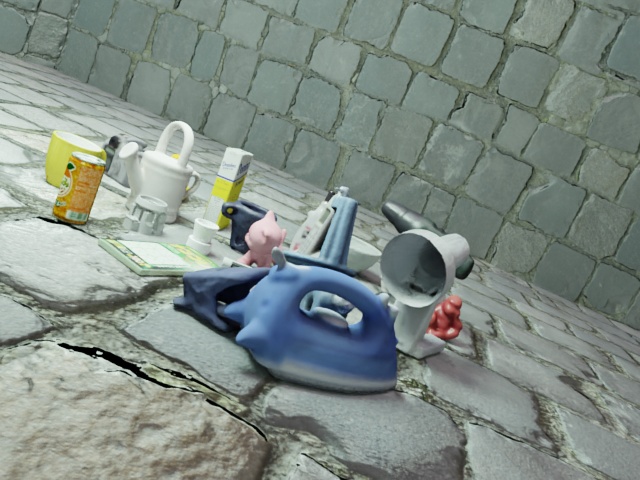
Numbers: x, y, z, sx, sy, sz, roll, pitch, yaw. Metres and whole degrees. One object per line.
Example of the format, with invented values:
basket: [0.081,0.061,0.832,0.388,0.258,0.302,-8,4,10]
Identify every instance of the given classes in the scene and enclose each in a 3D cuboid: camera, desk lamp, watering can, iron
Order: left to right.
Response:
camera: [-0.424,-0.183,1.340,0.142,0.101,0.137,31,12,35]
watering can: [-0.304,-0.139,1.116,0.100,0.194,0.173,27,11,18]
iron: [0.018,0.105,0.733,0.259,0.141,0.118,18,11,-25]
desk lamp: [0.174,0.085,0.974,0.117,0.213,0.204,29,12,29]

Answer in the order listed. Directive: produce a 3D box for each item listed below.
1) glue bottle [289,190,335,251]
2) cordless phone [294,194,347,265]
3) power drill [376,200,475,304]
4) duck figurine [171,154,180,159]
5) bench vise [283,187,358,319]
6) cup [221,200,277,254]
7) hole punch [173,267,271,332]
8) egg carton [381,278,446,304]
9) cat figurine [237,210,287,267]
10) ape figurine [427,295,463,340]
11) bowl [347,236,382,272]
glue bottle: [-0.007,-0.031,1.277,0.078,0.173,0.037,28,11,23]
cordless phone: [0.010,0.004,1.105,0.094,0.185,0.147,18,11,-26]
power drill: [0.195,0.051,1.207,0.229,0.208,0.076,27,11,19]
duck figurine: [-0.374,-0.176,1.452,0.077,0.086,0.104,23,10,-3]
bench vise: [0.026,0.037,0.876,0.122,0.220,0.206,14,14,-41]
cup: [-0.153,-0.023,1.138,0.118,0.095,0.091,16,13,-36]
hole punch: [-0.127,0.062,0.774,0.101,0.091,0.109,27,11,20]
egg carton: [0.210,0.115,1.303,0.108,0.069,0.149,13,14,-44]
cat figurine: [-0.096,0.004,1.059,0.067,0.118,0.128,27,11,19]
ape figurine: [0.252,0.152,1.144,0.077,0.092,0.076,25,10,8]
bowl: [0.060,0.033,1.376,0.167,0.075,0.167,23,10,-4]
